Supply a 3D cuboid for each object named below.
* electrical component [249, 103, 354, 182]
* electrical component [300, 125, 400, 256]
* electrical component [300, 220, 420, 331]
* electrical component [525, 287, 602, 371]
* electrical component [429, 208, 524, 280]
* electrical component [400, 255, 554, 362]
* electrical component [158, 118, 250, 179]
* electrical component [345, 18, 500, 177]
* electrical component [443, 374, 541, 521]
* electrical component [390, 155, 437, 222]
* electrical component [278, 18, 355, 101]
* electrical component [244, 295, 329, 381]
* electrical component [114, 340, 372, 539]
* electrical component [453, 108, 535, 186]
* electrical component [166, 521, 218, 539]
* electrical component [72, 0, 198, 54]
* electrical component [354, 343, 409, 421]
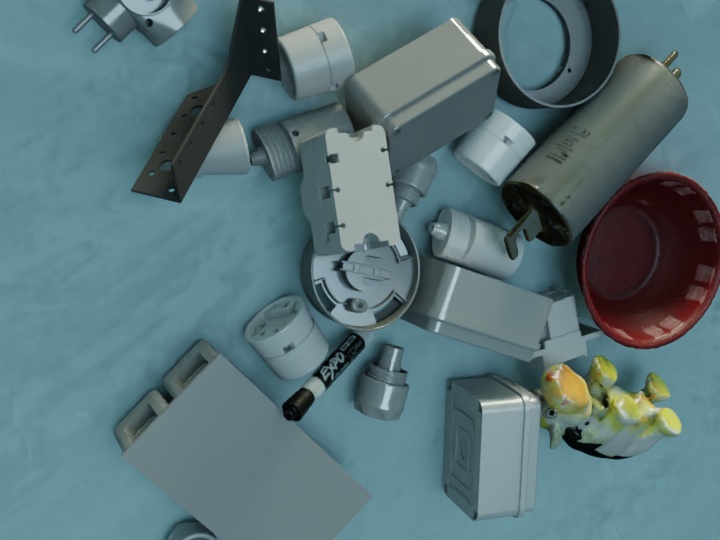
[{"bbox_3d":[-0.049,-0.099,0.845,0.081,0.043,0.043,-21,109,-18],"label":"electrical component"},{"bbox_3d":[-0.010,-0.058,0.809,0.050,0.056,0.089,-8,90,-27],"label":"electrical component"},{"bbox_3d":[0.000,0.000,0.871,0.099,0.064,0.099,1,88,-17],"label":"electrical component"},{"bbox_3d":[0.171,0.052,0.971,0.081,0.042,0.063,-16,105,-20],"label":"electrical component"},{"bbox_3d":[0.095,-0.024,0.921,0.081,0.043,0.043,19,94,-25],"label":"electrical component"},{"bbox_3d":[0.096,0.032,0.915,0.113,0.078,0.057,18,91,-25],"label":"electrical component"},{"bbox_3d":[-0.121,-0.088,0.819,0.065,0.044,0.044,-13,106,-15],"label":"electrical component"},{"bbox_3d":[0.050,-0.135,0.851,0.113,0.078,0.057,-32,68,-13],"label":"electrical component"},{"bbox_3d":[0.116,0.155,0.950,0.057,0.078,0.113,-3,102,-19],"label":"electrical component"},{"bbox_3d":[0.039,-0.068,0.889,0.035,0.035,0.061,27,80,-25],"label":"electrical component"},{"bbox_3d":[-0.037,-0.161,0.831,0.047,0.055,0.055,-21,108,-14],"label":"electrical component"},{"bbox_3d":[-0.058,0.056,0.869,0.055,0.055,0.047,-38,116,-11],"label":"electrical component"},{"bbox_3d":[-0.095,0.157,0.871,0.105,0.060,0.186,-47,114,-8],"label":"electrical component"},{"bbox_3d":[0.111,-0.103,0.906,0.055,0.055,0.047,37,90,-25],"label":"electrical component"},{"bbox_3d":[-0.132,0.232,0.870,0.043,0.062,0.043,-5,103,-22],"label":"electrical component"},{"bbox_3d":[-0.171,-0.191,0.773,0.079,0.044,0.077,-47,114,-8],"label":"electrical component"},{"bbox_3d":[0.021,0.094,0.916,0.043,0.043,0.062,13,94,-25],"label":"electrical component"}]
